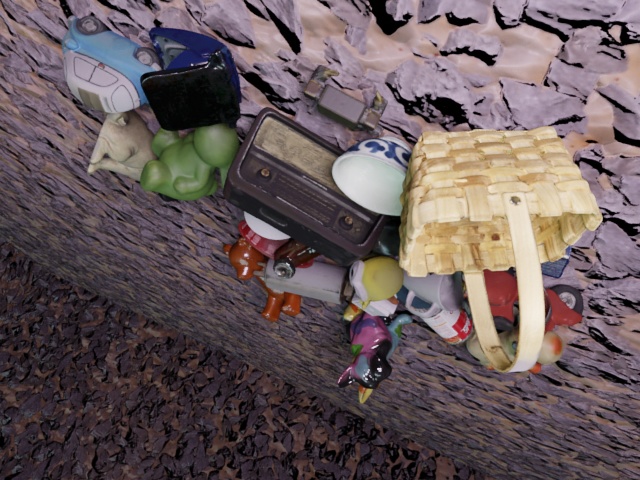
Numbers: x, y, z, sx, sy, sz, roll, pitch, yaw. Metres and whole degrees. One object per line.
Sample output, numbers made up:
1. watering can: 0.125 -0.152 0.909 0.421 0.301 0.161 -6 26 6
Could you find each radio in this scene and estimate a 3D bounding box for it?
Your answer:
1. radio: -0.014 -0.069 0.756 0.229 0.131 0.073 29 159 -5

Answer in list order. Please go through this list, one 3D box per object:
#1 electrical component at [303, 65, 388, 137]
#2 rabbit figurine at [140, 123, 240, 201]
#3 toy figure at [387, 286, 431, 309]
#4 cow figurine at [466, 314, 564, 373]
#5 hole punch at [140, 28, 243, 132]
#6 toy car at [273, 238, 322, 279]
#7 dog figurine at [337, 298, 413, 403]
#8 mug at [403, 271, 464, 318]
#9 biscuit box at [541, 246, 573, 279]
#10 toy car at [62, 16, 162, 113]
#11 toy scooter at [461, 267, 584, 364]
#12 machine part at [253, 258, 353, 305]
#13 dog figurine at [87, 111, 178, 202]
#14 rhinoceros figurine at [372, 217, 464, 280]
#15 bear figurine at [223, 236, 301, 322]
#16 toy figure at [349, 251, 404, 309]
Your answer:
1. electrical component: 0.032 -0.162 0.630 0.102 0.045 0.078 28 -175 5
2. rabbit figurine: -0.183 -0.124 0.852 0.159 0.121 0.170 35 141 -26
3. toy figure: 0.153 0.094 1.000 0.155 0.064 0.057 5 135 49
4. cow figurine: 0.348 0.186 0.972 0.127 0.085 0.195 31 158 -25
5. hole punch: -0.163 -0.211 0.701 0.116 0.092 0.142 -6 151 -2
6. toy car: -0.002 -0.003 0.876 0.202 0.089 0.053 -28 109 38
7. dog figurine: 0.096 0.235 1.166 0.108 0.219 0.192 43 151 -25
8. mug: 0.182 0.076 0.895 0.080 0.109 0.107 39 168 -34
9. biscuit box: 0.223 -0.016 0.705 0.203 0.059 0.062 18 156 20
10. toy car: -0.301 -0.232 0.762 0.162 0.103 0.109 28 158 2
11. toy scooter: 0.287 0.106 0.797 0.184 0.135 0.075 22 158 15
12. machine part: -0.024 0.079 1.116 0.243 0.079 0.079 10 153 18
13. dog figurine: -0.298 -0.150 0.961 0.190 0.121 0.172 20 164 -21
14. rhinoceros figurine: 0.157 0.009 0.811 0.191 0.073 0.112 13 152 31
15. bear figurine: -0.134 0.084 1.216 0.195 0.132 0.120 35 142 -31
16. toy figure: 0.096 0.057 0.924 0.082 0.089 0.180 60 -173 2
